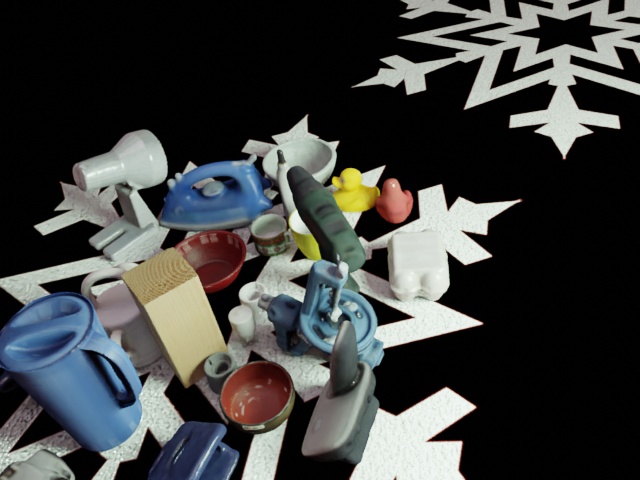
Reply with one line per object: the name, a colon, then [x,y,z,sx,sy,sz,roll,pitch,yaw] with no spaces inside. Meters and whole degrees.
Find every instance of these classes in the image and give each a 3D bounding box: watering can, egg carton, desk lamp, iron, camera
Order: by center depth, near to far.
camera: [-0.372,0.365,0.762,0.136,0.101,0.143,12,47,23]
watering can: [-0.331,0.113,0.960,0.101,0.194,0.172,-25,44,-15]
egg carton: [0.176,0.043,1.029,0.107,0.069,0.150,-5,42,6]
desk lamp: [-0.408,-0.101,1.196,0.117,0.214,0.204,25,53,33]
iron: [-0.234,-0.105,1.220,0.258,0.142,0.118,-10,42,0]

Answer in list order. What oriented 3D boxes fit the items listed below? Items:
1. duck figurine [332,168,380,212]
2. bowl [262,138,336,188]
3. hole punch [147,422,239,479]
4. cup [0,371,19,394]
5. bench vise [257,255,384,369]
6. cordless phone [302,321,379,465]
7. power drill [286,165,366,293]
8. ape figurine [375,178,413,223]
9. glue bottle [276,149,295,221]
duck figurine: [0.073,-0.112,1.207,0.104,0.086,0.077,2,43,14]
bowl: [-0.041,-0.155,1.287,0.167,0.075,0.167,-6,42,5]
hole punch: [-0.182,0.308,0.794,0.100,0.091,0.109,10,46,22]
cup: [-0.461,0.222,0.941,0.091,0.095,0.118,22,51,31]
bench vise: [-0.010,0.111,0.879,0.207,0.220,0.121,-1,43,11]
cordless phone: [0.022,0.210,0.790,0.094,0.185,0.147,5,44,17]
power drill: [0.009,0.004,1.002,0.076,0.209,0.229,-24,44,-14]
ape figurine: [0.149,-0.086,1.159,0.077,0.092,0.076,-3,42,9]
glue bottle: [-0.067,-0.112,1.171,0.037,0.173,0.078,-18,42,-9]
